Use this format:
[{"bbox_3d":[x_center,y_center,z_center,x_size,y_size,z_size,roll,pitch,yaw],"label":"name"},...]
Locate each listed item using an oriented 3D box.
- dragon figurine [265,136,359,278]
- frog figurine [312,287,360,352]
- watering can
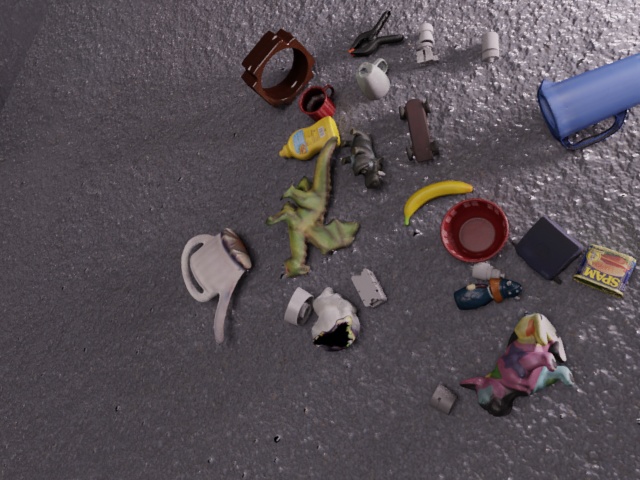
[{"bbox_3d":[0.004,-0.074,1.462,0.244,0.122,0.409,37,95,13],"label":"dragon figurine"},{"bbox_3d":[0.033,0.209,1.358,0.136,0.121,0.162,-52,24,14],"label":"frog figurine"},{"bbox_3d":[-0.294,0.111,1.530,0.223,0.103,0.353,-38,61,11],"label":"watering can"}]
